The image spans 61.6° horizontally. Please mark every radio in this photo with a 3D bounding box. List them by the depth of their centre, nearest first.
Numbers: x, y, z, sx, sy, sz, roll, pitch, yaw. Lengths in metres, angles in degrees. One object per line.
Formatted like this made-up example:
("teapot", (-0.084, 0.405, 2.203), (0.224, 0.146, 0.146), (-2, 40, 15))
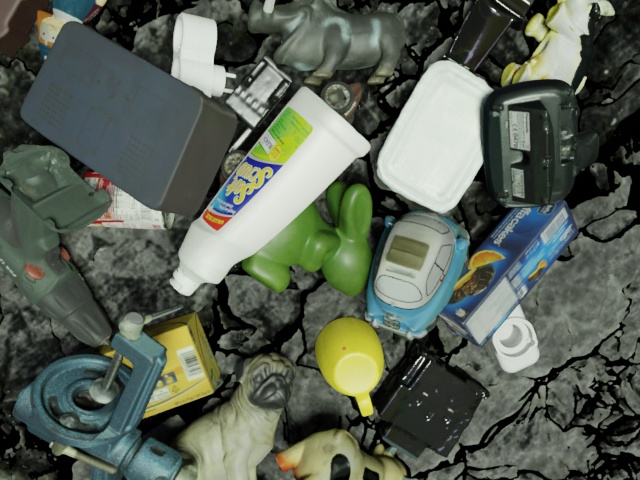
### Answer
("radio", (-0.211, -0.135, 0.591), (0.230, 0.073, 0.131), (32, 98, 19))

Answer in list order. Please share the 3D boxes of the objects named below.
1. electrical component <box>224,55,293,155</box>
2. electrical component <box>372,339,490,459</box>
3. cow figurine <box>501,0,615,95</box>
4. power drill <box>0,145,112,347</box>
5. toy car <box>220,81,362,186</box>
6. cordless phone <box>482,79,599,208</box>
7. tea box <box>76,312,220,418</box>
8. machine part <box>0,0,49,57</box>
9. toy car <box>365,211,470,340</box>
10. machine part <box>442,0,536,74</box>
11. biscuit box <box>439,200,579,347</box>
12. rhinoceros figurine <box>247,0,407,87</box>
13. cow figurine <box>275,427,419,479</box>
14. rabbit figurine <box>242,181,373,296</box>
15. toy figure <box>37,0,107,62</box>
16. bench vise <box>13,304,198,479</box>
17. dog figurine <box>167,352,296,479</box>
("electrical component", (-0.085, -0.157, 0.645), (0.047, 0.075, 0.119), (41, 96, -9))
("electrical component", (0.140, 0.220, 0.717), (0.115, 0.058, 0.134), (32, 94, -5))
("cow figurine", (0.304, -0.243, 0.659), (0.098, 0.068, 0.167), (25, 99, -12))
("power drill", (-0.302, 0.005, 0.611), (0.232, 0.207, 0.086), (45, 50, 0))
("toy car", (-0.030, -0.117, 0.642), (0.202, 0.089, 0.053), (-33, 83, 0))
("cordless phone", (0.284, -0.125, 0.642), (0.184, 0.089, 0.146), (-24, 116, -29))
("tea box", (-0.224, 0.168, 0.681), (0.170, 0.068, 0.098), (-18, 98, 0))
("machine part", (-0.407, -0.298, 0.613), (0.179, 0.056, 0.179), (-1, 98, -5))
("toy car", (0.106, 0.027, 0.627), (0.109, 0.102, 0.161), (19, 70, 24))
("machine part", (0.205, -0.262, 0.666), (0.084, 0.039, 0.139), (35, 93, -13))
("biscuit box", (0.232, 0.033, 0.671), (0.202, 0.063, 0.059), (-47, 125, -9))
("rhinoceros figurine", (0.009, -0.242, 0.638), (0.190, 0.073, 0.112), (5, 99, -5))
("cow figurine", (0.044, 0.299, 0.686), (0.127, 0.086, 0.194), (-34, 130, 0))
("rabbit figurine", (-0.001, -0.002, 0.667), (0.170, 0.121, 0.159), (29, 89, -25))
("toy figure", (-0.292, -0.266, 0.626), (0.064, 0.057, 0.154), (28, 98, 31))
("bench vise", (-0.215, 0.184, 0.579), (0.224, 0.129, 0.240), (34, 115, 11))
("dog figurine", (-0.126, 0.232, 0.692), (0.172, 0.121, 0.190), (9, 83, -8))
